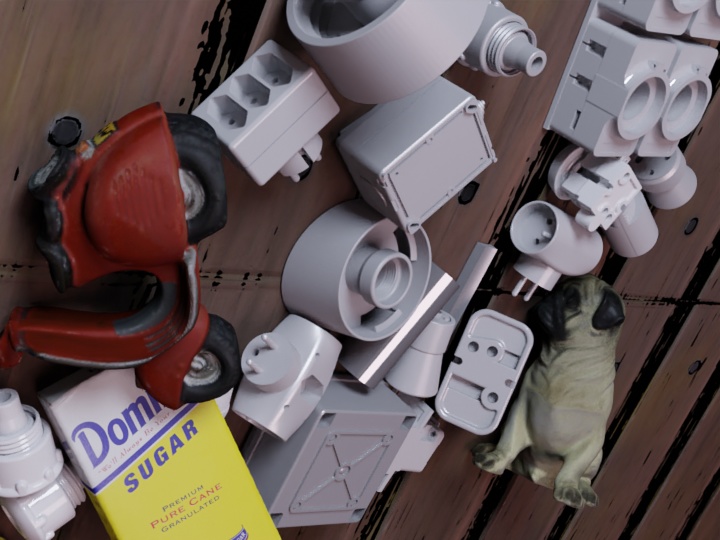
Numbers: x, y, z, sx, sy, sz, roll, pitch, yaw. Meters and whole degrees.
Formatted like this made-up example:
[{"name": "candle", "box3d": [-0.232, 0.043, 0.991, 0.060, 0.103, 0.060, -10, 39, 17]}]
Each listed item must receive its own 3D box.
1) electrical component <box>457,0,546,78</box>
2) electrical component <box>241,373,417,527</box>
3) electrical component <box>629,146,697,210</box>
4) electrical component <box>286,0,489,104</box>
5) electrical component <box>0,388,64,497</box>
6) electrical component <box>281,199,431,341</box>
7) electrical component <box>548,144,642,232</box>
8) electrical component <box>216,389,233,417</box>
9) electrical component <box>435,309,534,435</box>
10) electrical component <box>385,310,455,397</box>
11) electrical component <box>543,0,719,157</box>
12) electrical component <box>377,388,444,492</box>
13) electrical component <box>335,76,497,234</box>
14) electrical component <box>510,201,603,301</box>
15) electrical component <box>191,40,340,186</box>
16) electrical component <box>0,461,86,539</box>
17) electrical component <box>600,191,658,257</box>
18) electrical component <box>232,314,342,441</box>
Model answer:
[{"name": "electrical component", "box3d": [0.094, -0.146, 0.701, 0.048, 0.062, 0.048, -24, 134, -27]}, {"name": "electrical component", "box3d": [-0.028, 0.136, 0.815, 0.109, 0.056, 0.108, 10, 113, -46]}, {"name": "electrical component", "box3d": [0.257, -0.083, 0.914, 0.045, 0.045, 0.055, -51, 140, 2]}, {"name": "electrical component", "box3d": [0.009, -0.152, 0.587, 0.108, 0.108, 0.060, -50, 134, 1]}, {"name": "electrical component", "box3d": [-0.204, 0.099, 0.635, 0.048, 0.048, 0.062, -23, 127, -28]}, {"name": "electrical component", "box3d": [0.000, 0.000, 0.747, 0.099, 0.064, 0.099, -21, 121, -39]}, {"name": "electrical component", "box3d": [0.182, -0.069, 0.847, 0.066, 0.055, 0.048, -49, 140, 0]}, {"name": "electrical component", "box3d": [-0.100, 0.072, 0.716, 0.035, 0.035, 0.061, -4, 120, -41]}, {"name": "electrical component", "box3d": [0.102, 0.082, 0.875, 0.059, 0.054, 0.095, 20, 93, -80]}, {"name": "electrical component", "box3d": [0.049, 0.061, 0.840, 0.044, 0.044, 0.065, 0, 115, -43]}, {"name": "electrical component", "box3d": [0.223, -0.177, 0.796, 0.105, 0.060, 0.186, -5, 123, -40]}, {"name": "electrical component", "box3d": [0.032, 0.138, 0.883, 0.064, 0.042, 0.081, 20, 106, -50]}, {"name": "electrical component", "box3d": [0.040, -0.084, 0.701, 0.096, 0.061, 0.061, -41, 139, -11]}, {"name": "electrical component", "box3d": [0.151, -0.010, 0.874, 0.077, 0.043, 0.079, 20, 106, -49]}, {"name": "electrical component", "box3d": [-0.047, -0.081, 0.634, 0.066, 0.047, 0.076, -45, 140, -6]}, {"name": "electrical component", "box3d": [-0.192, 0.138, 0.677, 0.062, 0.048, 0.048, -35, 139, -27]}, {"name": "electrical component", "box3d": [0.221, -0.049, 0.908, 0.043, 0.043, 0.081, -47, 140, -3]}, {"name": "electrical component", "box3d": [-0.055, 0.067, 0.726, 0.077, 0.043, 0.079, -59, 152, -13]}]
